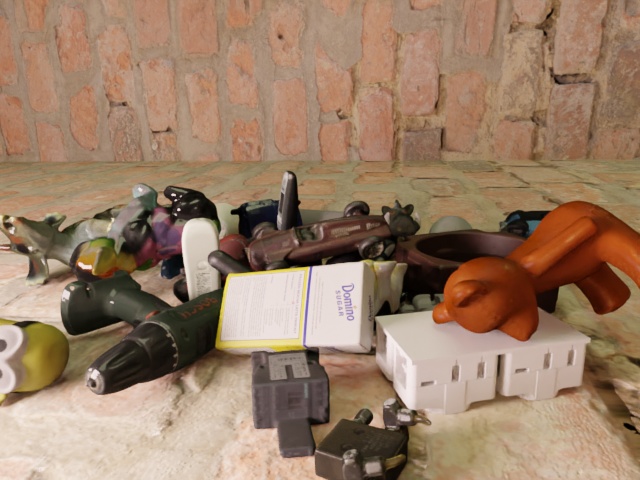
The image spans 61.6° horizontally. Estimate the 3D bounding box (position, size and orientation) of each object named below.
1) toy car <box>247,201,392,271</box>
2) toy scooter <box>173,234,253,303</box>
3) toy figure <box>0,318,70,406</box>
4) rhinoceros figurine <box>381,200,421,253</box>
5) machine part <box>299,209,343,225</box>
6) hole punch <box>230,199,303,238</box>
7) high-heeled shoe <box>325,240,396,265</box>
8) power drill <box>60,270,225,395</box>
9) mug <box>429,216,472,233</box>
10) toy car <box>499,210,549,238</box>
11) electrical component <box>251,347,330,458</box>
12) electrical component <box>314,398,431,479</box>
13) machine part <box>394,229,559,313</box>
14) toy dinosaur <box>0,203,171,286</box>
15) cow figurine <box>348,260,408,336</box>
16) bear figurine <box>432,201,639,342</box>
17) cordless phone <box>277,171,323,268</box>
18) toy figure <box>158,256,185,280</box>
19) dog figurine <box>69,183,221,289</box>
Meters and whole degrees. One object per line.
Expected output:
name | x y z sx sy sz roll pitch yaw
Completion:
toy car | -0.002 -0.002 0.745 0.202 0.053 0.089 -14 46 -4
toy scooter | -0.134 0.031 0.833 0.135 0.075 0.184 -30 6 26
toy figure | -0.359 0.115 0.580 0.180 0.082 0.089 2 17 21
rhinoceros figurine | 0.149 -0.020 1.004 0.073 0.112 0.190 2 7 3
machine part | -0.024 -0.025 1.100 0.243 0.079 0.079 6 16 22
hole punch | -0.089 -0.014 1.005 0.142 0.115 0.092 -8 24 -24
high-heeled shoe | 0.059 0.055 0.872 0.086 0.145 0.248 18 -9 17
power drill | -0.220 0.097 0.640 0.208 0.085 0.232 5 14 36
mug | 0.223 0.008 0.947 0.110 0.080 0.107 -27 4 11
toy car | 0.383 0.006 0.896 0.162 0.102 0.109 -1 16 17
electrical component | -0.029 0.146 0.500 0.075 0.047 0.119 -3 13 -4
electrical component | 0.041 0.164 0.428 0.078 0.045 0.102 10 18 33
machine part | 0.225 0.049 0.781 0.201 0.087 0.201 -7 15 -17
toy dinosaur | -0.393 -0.010 0.990 0.192 0.131 0.405 6 13 22
cow figurine | 0.081 0.075 0.712 0.068 0.098 0.167 -2 -5 18
bear figurine | 0.219 0.047 0.530 0.196 0.132 0.120 -34 -19 -19
cordless phone | -0.040 -0.010 0.834 0.089 0.184 0.147 1 14 -12
toy figure | -0.236 0.027 0.964 0.064 0.058 0.154 -37 0 26
dog figurine | -0.268 0.013 0.831 0.192 0.108 0.219 7 37 6
